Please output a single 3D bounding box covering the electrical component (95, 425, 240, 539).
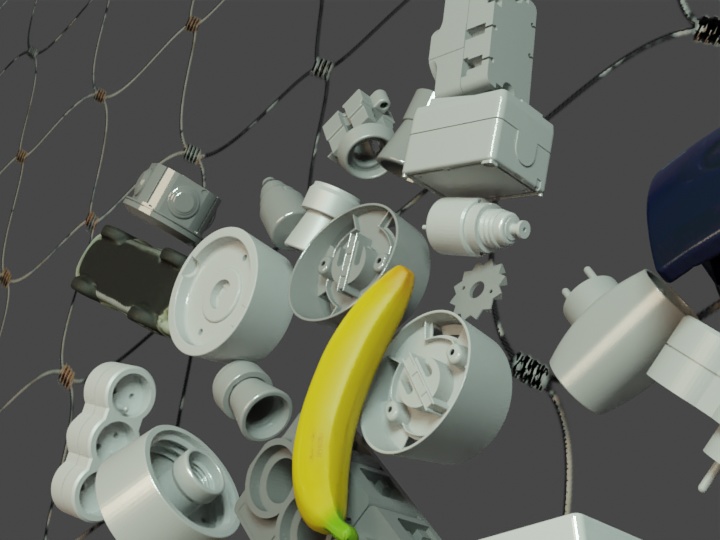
[{"bbox_3d":[-0.136,0.166,0.803,0.060,0.108,0.108,-40,46,17],"label":"electrical component"}]

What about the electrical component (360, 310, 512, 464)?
[{"bbox_3d":[0.046,0.076,0.688,0.099,0.064,0.099,-23,54,37],"label":"electrical component"}]

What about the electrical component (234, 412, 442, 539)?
[{"bbox_3d":[-0.015,0.174,0.703,0.089,0.062,0.150,-55,41,10],"label":"electrical component"}]

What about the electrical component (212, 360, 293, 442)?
[{"bbox_3d":[-0.084,0.100,0.827,0.055,0.045,0.045,37,98,49],"label":"electrical component"}]

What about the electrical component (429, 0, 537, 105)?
[{"bbox_3d":[0.088,-0.156,0.777,0.056,0.050,0.089,-12,61,42],"label":"electrical component"}]

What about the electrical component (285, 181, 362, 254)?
[{"bbox_3d":[-0.028,-0.036,0.840,0.045,0.045,0.055,19,83,49],"label":"electrical component"}]

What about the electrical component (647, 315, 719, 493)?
[{"bbox_3d":[0.197,0.085,0.535,0.073,0.052,0.138,-58,41,6],"label":"electrical component"}]

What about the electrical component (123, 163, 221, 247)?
[{"bbox_3d":[-0.169,-0.058,0.975,0.080,0.080,0.051,22,81,49],"label":"electrical component"}]

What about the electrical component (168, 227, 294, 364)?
[{"bbox_3d":[-0.097,0.026,0.868,0.108,0.060,0.108,-23,54,37],"label":"electrical component"}]

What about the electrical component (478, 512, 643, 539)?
[{"bbox_3d":[0.099,0.173,0.549,0.109,0.109,0.056,-27,50,35],"label":"electrical component"}]

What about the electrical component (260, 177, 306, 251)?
[{"bbox_3d":[-0.064,-0.050,0.888,0.040,0.040,0.078,-48,43,17],"label":"electrical component"}]

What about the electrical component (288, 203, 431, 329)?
[{"bbox_3d":[0.000,0.000,0.777,0.099,0.064,0.099,-24,54,37],"label":"electrical component"}]

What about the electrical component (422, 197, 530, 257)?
[{"bbox_3d":[0.080,-0.029,0.726,0.078,0.040,0.040,5,74,47],"label":"electrical component"}]

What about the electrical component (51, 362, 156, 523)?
[{"bbox_3d":[-0.236,0.149,0.955,0.074,0.052,0.138,3,72,47],"label":"electrical component"}]

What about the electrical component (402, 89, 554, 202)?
[{"bbox_3d":[0.077,-0.084,0.742,0.096,0.062,0.061,-5,67,45],"label":"electrical component"}]

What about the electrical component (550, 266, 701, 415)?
[{"bbox_3d":[0.144,0.030,0.626,0.077,0.043,0.079,-47,43,18],"label":"electrical component"}]

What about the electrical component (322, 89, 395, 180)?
[{"bbox_3d":[0.003,-0.103,0.844,0.066,0.048,0.055,-44,37,21],"label":"electrical component"}]

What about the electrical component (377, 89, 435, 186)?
[{"bbox_3d":[0.046,-0.101,0.801,0.044,0.044,0.065,16,78,49],"label":"electrical component"}]
